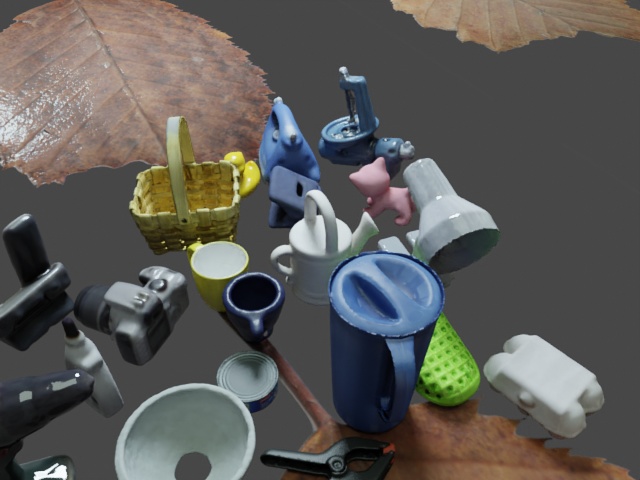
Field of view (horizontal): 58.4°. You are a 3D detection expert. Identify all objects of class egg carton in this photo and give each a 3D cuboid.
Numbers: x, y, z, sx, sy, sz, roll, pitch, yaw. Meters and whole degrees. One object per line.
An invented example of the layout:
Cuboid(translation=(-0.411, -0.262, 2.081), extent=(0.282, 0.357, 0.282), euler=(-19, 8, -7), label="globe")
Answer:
Cuboid(translation=(0.309, 0.202, 0.798), extent=(0.107, 0.069, 0.150), euler=(-32, 52, -31), label="egg carton")

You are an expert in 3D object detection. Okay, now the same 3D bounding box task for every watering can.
Cuboid(translation=(0.007, 0.002, 0.914), extent=(0.173, 0.194, 0.100), euler=(-33, 52, -31), label="watering can")

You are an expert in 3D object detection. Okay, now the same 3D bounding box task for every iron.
Cuboid(translation=(-0.075, -0.220, 1.191), extent=(0.119, 0.141, 0.257), euler=(-9, 44, -11), label="iron")

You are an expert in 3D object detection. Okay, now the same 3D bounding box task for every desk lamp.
Cuboid(translation=(0.179, -0.009, 0.917), extent=(0.118, 0.214, 0.202), euler=(-14, 45, -16), label="desk lamp")

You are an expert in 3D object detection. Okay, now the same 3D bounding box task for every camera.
Cuboid(translation=(-0.292, 0.096, 0.872), extent=(0.136, 0.101, 0.143), euler=(15, 44, 14), label="camera")

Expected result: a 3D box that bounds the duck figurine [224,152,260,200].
Cuboid(translation=(-0.165, -0.136, 1.139), extent=(0.077, 0.086, 0.105), euler=(28, 49, 26), label="duck figurine")

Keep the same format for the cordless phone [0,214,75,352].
Cuboid(translation=(-0.453, 0.059, 0.845), extent=(0.094, 0.185, 0.148), euler=(17, 45, 17), label="cordless phone")

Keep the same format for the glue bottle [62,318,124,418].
Cuboid(translation=(-0.305, 0.161, 0.748), extent=(0.078, 0.173, 0.037), euler=(29, 49, 27), label="glue bottle")

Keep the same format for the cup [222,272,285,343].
Cuboid(translation=(-0.095, 0.119, 0.857), extent=(0.092, 0.095, 0.117), euler=(-6, 43, -8), label="cup")

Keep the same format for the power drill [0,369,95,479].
Cuboid(translation=(-0.350, 0.235, 0.640), extent=(0.230, 0.208, 0.075), euler=(-12, 44, -14), label="power drill")

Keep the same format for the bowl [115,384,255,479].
Cuboid(translation=(-0.161, 0.267, 0.709), extent=(0.167, 0.075, 0.167), euler=(1, 43, -1), label="bowl")

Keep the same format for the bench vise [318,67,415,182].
Cuboid(translation=(0.097, -0.234, 1.153), extent=(0.207, 0.220, 0.121), euler=(11, 43, 10), label="bench vise")

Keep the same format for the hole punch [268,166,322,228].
Cuboid(translation=(-0.046, -0.082, 1.080), extent=(0.101, 0.091, 0.108), euler=(2, 43, 0), label="hole punch")

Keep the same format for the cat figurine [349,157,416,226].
Cuboid(translation=(0.121, -0.098, 1.082), extent=(0.127, 0.118, 0.067), euler=(12, 44, 12), label="cat figurine")
